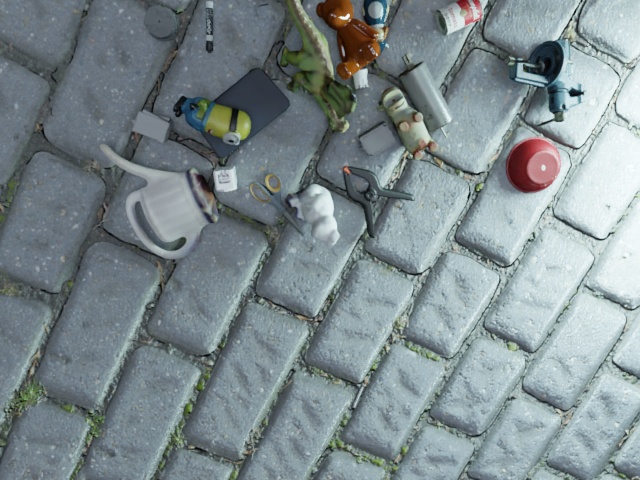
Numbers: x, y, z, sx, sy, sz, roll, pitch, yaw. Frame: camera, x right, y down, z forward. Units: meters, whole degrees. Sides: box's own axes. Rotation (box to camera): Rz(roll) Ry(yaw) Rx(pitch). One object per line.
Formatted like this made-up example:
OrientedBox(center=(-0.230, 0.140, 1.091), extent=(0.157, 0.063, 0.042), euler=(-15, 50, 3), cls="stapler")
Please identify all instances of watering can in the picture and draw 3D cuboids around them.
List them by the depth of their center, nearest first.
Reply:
OrientedBox(center=(-0.400, -0.119, 1.321), extent=(0.224, 0.105, 0.344), euler=(-23, 105, -1), cls="watering can")

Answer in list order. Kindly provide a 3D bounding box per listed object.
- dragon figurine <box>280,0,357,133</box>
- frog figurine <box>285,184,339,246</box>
OrientedBox(center=(0.014, -0.396, 1.205), extent=(0.123, 0.402, 0.246), euler=(-38, 66, -10), cls="dragon figurine")
OrientedBox(center=(0.004, -0.068, 1.342), extent=(0.124, 0.161, 0.134), euler=(-36, 143, -25), cls="frog figurine")
